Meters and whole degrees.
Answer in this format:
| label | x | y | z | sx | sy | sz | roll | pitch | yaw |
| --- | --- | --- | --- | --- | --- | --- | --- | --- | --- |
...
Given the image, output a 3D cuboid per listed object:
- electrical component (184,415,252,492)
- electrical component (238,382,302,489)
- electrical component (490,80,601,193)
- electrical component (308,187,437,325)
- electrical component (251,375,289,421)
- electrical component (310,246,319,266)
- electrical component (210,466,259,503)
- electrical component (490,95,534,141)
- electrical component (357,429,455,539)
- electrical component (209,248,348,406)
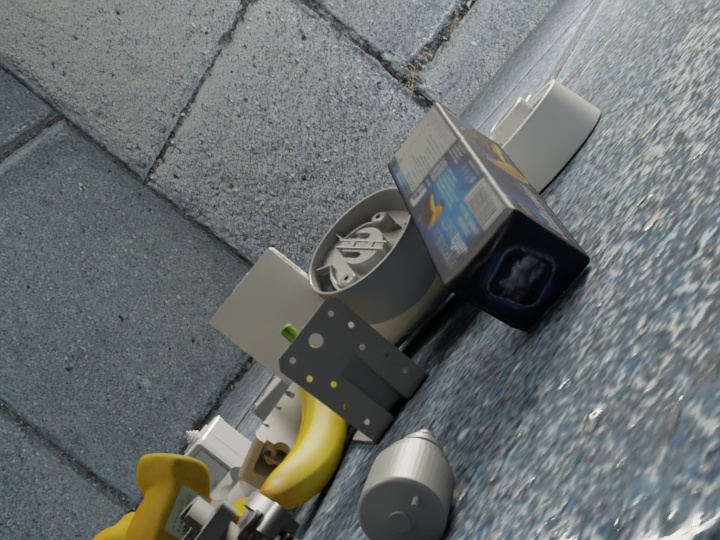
| label | x | y | z | sx | sy | sz | roll | pitch | yaw |
| --- | --- | --- | --- | --- | --- | --- | --- | --- | --- |
| electrical component | -0.158 | 0.214 | 1.192 | 0.061 | 0.096 | 0.061 | -49 | 4 | 33 |
| electrical component | -0.058 | 0.145 | 0.894 | 0.055 | 0.050 | 0.089 | -65 | -6 | 31 |
| electrical component | 0.148 | -0.114 | 0.924 | 0.108 | 0.060 | 0.108 | -51 | 4 | 4 |
| electrical component | 0.009 | -0.010 | 0.798 | 0.099 | 0.064 | 0.099 | -21 | 42 | 20 |
| electrical component | -0.064 | 0.131 | 1.123 | 0.096 | 0.061 | 0.061 | -48 | 5 | 40 |
| electrical component | 0.000 | 0.000 | 0.959 | 0.080 | 0.051 | 0.080 | -19 | -40 | -17 |
| electrical component | -0.099 | 0.203 | 0.916 | 0.073 | 0.052 | 0.138 | -51 | 4 | 12 |
| electrical component | 0.146 | -0.110 | 1.025 | 0.083 | 0.047 | 0.075 | -48 | 5 | 44 |
| electrical component | 0.024 | 0.098 | 0.503 | 0.040 | 0.040 | 0.078 | -50 | 4 | 23 |
| electrical component | -0.054 | 0.058 | 1.013 | 0.089 | 0.150 | 0.062 | -51 | 4 | 0 |
